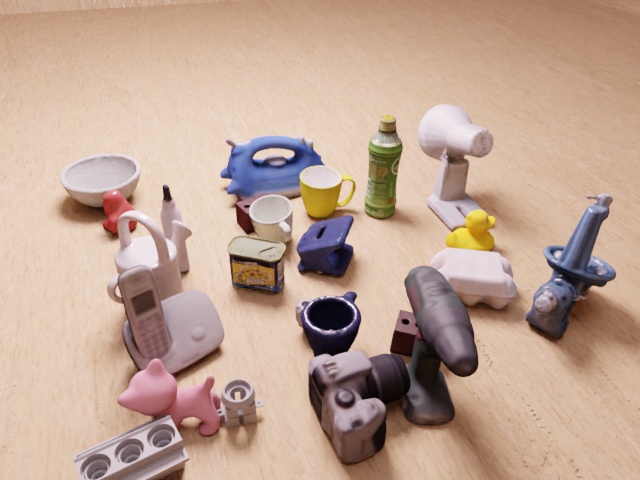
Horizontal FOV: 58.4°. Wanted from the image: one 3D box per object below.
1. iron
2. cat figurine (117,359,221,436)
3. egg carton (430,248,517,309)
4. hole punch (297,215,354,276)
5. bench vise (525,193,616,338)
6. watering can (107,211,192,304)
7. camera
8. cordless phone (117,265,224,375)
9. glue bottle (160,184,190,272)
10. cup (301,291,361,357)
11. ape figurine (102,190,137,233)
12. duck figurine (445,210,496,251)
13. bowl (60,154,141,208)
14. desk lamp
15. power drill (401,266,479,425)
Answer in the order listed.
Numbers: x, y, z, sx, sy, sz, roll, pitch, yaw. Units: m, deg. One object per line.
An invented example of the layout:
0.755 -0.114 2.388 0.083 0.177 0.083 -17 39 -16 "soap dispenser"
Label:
-0.093 -0.178 1.291 0.259 0.141 0.118 -11 38 -17 "iron"
-0.201 0.210 0.776 0.128 0.118 0.067 -6 37 -10 "cat figurine"
0.273 0.069 1.030 0.150 0.069 0.107 5 36 5 "egg carton"
0.010 0.004 1.089 0.101 0.091 0.109 10 37 11 "hole punch"
0.428 0.044 0.942 0.121 0.220 0.208 16 38 18 "bench vise"
-0.284 0.030 0.952 0.101 0.194 0.173 6 36 6 "watering can"
0.063 0.210 0.800 0.137 0.101 0.142 -13 39 -19 "camera"
-0.226 0.106 0.860 0.148 0.185 0.093 -28 45 -34 "cordless phone"
-0.271 -0.026 1.049 0.037 0.173 0.078 -13 38 -18 "glue bottle"
0.023 0.141 0.898 0.091 0.095 0.118 20 40 24 "cup"
-0.412 -0.061 1.159 0.076 0.092 0.077 -2 36 -4 "ape figurine"
0.303 -0.019 1.137 0.105 0.086 0.077 -10 38 -15 "duck figurine"
-0.472 -0.120 1.251 0.167 0.075 0.167 1 36 -1 "bowl"
0.296 -0.164 1.226 0.118 0.214 0.202 -11 38 -17 "desk lamp"
0.159 0.153 0.791 0.075 0.208 0.229 -2 36 -5 "power drill"
